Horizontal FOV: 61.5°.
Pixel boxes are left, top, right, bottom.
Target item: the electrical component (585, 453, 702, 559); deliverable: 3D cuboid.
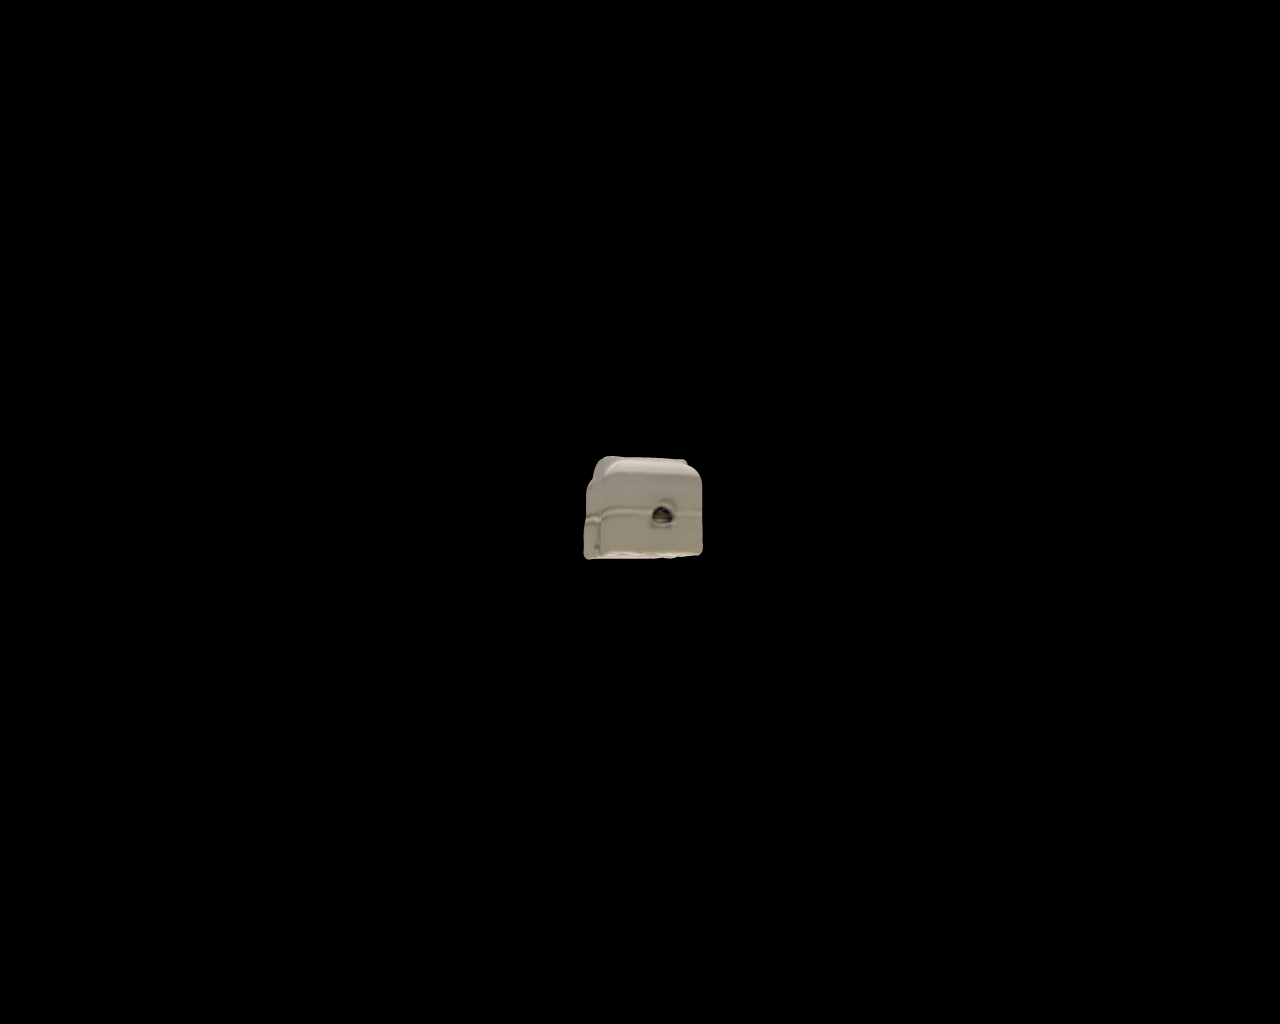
[{"bbox_3d":[0.001,-0.003,0.650,0.054,0.059,0.095,1,-5,-15],"label":"electrical component"}]
